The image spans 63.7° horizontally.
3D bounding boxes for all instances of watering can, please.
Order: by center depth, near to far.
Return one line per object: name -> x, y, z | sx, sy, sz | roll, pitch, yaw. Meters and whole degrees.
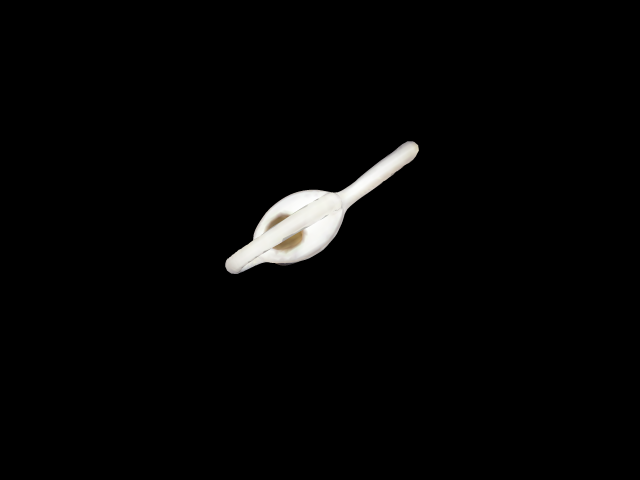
watering can -> 0.003, -0.043, 0.850 | 0.348, 0.104, 0.224 | -32, -2, -2
